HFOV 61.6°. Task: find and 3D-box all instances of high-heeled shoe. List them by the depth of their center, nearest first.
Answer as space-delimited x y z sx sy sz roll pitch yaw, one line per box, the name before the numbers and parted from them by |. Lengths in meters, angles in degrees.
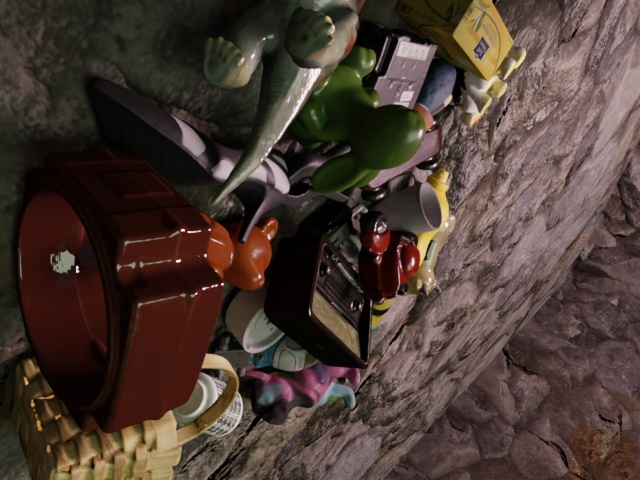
high-heeled shoe | -0.112 -0.104 0.551 0.248 0.086 0.145 51 42 -42

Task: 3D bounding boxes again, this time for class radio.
radio | 0.009 0.094 0.785 0.229 0.073 0.131 52 40 -52

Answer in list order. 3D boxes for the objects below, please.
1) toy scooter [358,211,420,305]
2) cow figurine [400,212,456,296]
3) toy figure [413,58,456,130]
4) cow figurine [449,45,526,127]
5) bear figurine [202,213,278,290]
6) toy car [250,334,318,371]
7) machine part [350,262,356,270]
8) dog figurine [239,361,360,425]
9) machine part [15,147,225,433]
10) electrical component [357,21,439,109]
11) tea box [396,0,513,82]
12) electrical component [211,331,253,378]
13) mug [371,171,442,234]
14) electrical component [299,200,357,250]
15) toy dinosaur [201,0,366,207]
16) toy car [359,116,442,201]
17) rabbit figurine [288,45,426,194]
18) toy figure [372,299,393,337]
toy scooter | 0.107 0.042 0.842 0.183 0.075 0.135 29 58 -57
cow figurine | 0.198 0.024 1.046 0.085 0.127 0.194 2 118 -52
toy figure | 0.149 -0.195 0.790 0.154 0.064 0.057 -59 150 -13
cow figurine | 0.249 -0.258 0.868 0.068 0.098 0.167 -44 169 -27
bear figurine | -0.117 0.035 0.620 0.195 0.132 0.120 10 127 -51
toy car | -0.041 0.159 0.882 0.161 0.103 0.109 -28 142 -39
machine part | 0.017 0.060 0.922 0.084 0.039 0.138 -48 152 2
dog figurine | -0.044 0.238 0.973 0.219 0.192 0.108 0 134 -13
machine part | -0.181 0.040 0.454 0.087 0.201 0.201 -12 132 -46
electrical component | 0.083 -0.208 0.706 0.115 0.058 0.134 -10 130 -48
tea box | 0.186 -0.288 0.725 0.068 0.098 0.169 -59 152 12
electrical component | -0.134 0.175 0.820 0.063 0.021 0.093 0 126 -18
mug | 0.139 -0.056 0.914 0.107 0.109 0.081 -18 178 33
electrical component | -0.002 -0.002 0.819 0.119 0.048 0.074 -43 149 -20
toy dinosaur | 0.003 -0.226 0.489 0.404 0.131 0.192 -60 167 22
toy car | 0.125 -0.134 0.849 0.202 0.053 0.089 -32 124 -34
rabbit figurine | 0.034 -0.127 0.608 0.121 0.170 0.159 -15 133 -46
toy figure | 0.087 0.144 1.058 0.082 0.089 0.180 -25 139 -51
